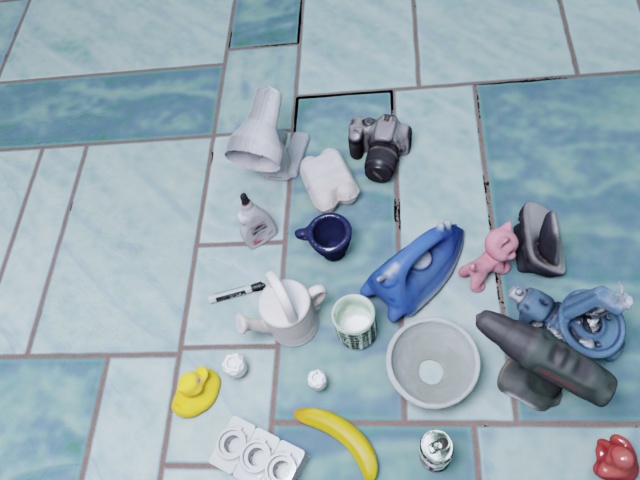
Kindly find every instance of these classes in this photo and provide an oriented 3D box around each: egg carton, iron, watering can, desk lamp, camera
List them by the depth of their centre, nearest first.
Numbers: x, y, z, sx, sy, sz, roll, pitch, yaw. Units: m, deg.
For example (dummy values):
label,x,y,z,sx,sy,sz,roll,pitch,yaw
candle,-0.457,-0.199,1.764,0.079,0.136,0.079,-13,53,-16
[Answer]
label,x,y,z,sx,sy,sz,roll,pitch,yaw
watering can,-0.070,0.129,1.072,0.100,0.194,0.173,37,73,25
iron,0.196,0.032,1.114,0.258,0.142,0.118,-42,63,-14
desk lamp,-0.114,-0.219,1.259,0.117,0.214,0.203,9,63,14
egg carton,0.018,-0.133,1.274,0.107,0.069,0.150,-23,60,-4
camera,0.126,-0.207,1.279,0.143,0.101,0.137,9,63,14

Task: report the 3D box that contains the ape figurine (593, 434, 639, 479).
label,x,y,z,sx,sy,sz,roll,pitch,yaw
ape figurine,0.479,0.353,0.921,0.078,0.092,0.076,-32,61,-9

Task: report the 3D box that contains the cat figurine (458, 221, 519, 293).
label,x,y,z,sx,sy,sz,roll,pitch,yaw
cat figurine,0.333,0.027,1.109,0.128,0.118,0.067,-36,62,-11

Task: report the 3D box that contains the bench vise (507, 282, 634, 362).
label,x,y,z,sx,sy,sz,roll,pitch,yaw
bench vise,0.429,0.131,0.978,0.207,0.220,0.121,6,63,13

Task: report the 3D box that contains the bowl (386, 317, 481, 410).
label,x,y,z,sx,sy,sz,roll,pitch,yaw
bowl,0.204,0.230,1.043,0.167,0.075,0.167,-4,61,7

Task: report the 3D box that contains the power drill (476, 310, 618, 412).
label,x,y,z,sx,sy,sz,roll,pitch,yaw
power drill,0.357,0.211,0.952,0.229,0.209,0.076,24,68,20

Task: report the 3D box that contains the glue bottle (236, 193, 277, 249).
label,x,y,z,sx,sy,sz,roll,pitch,yaw
glue bottle,-0.140,-0.047,1.192,0.078,0.173,0.037,-37,62,-11

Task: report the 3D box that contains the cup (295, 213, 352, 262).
label,x,y,z,sx,sy,sz,roll,pitch,yaw
cup,0.011,0.004,1.185,0.117,0.095,0.091,0,61,9

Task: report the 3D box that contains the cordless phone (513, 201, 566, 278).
label,x,y,z,sx,sy,sz,roll,pitch,yaw
cordless phone,0.427,-0.023,1.083,0.094,0.185,0.147,-4,61,7

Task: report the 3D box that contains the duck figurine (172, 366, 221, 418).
label,x,y,z,sx,sy,sz,roll,pitch,yaw
duck figurine,-0.242,0.281,1.078,0.077,0.086,0.105,35,72,24
